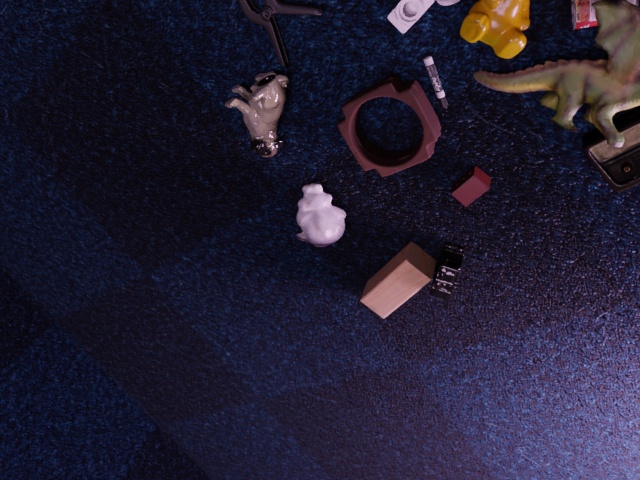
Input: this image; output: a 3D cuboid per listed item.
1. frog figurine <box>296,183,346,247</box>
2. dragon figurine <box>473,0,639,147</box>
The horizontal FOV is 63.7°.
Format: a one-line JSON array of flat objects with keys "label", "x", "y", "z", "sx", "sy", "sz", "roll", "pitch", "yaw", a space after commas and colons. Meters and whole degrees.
[{"label": "frog figurine", "x": 0.004, "y": -0.069, "z": 1.368, "sx": 0.137, "sy": 0.125, "sz": 0.156, "roll": -2, "pitch": 118, "yaw": -16}, {"label": "dragon figurine", "x": 0.505, "y": -0.325, "z": 0.958, "sx": 0.413, "sy": 0.124, "sz": 0.237, "roll": 29, "pitch": 134, "yaw": 19}]
